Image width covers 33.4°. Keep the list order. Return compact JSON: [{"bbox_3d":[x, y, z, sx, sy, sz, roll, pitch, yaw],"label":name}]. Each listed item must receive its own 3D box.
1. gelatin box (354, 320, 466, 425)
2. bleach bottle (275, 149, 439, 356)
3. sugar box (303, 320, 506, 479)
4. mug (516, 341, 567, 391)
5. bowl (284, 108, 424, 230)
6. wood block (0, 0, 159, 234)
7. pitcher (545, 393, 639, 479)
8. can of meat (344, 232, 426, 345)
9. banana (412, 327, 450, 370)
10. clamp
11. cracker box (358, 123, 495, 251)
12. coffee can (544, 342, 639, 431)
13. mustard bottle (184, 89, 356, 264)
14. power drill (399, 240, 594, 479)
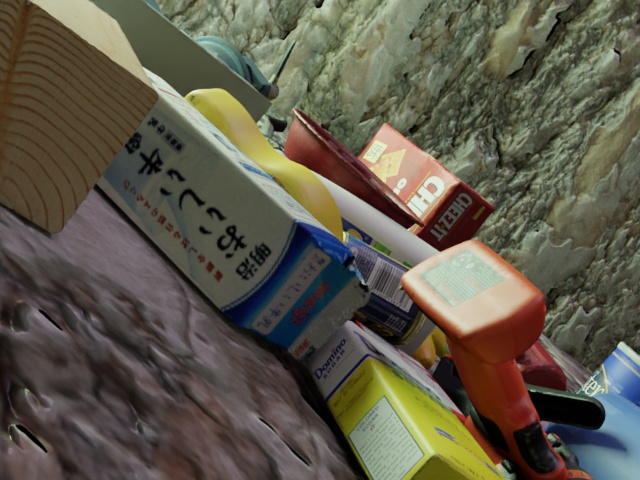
[{"bbox_3d":[0.057,0.105,0.769,0.073,0.030,0.089,35,8,-31],"label":"gelatin box"},{"bbox_3d":[-0.006,0.001,0.896,0.250,0.103,0.068,31,16,-18],"label":"bleach bottle"},{"bbox_3d":[0.054,0.113,0.613,0.093,0.048,0.176,39,8,-25],"label":"sugar box"},{"bbox_3d":[0.198,0.129,1.094,0.081,0.093,0.117,-122,-165,-55],"label":"mug"},{"bbox_3d":[0.019,-0.048,0.982,0.162,0.055,0.162,41,8,-7],"label":"bowl"},{"bbox_3d":[-0.164,-0.095,0.600,0.090,0.091,0.206,36,8,-25],"label":"wood block"},{"bbox_3d":[0.277,0.222,0.795,0.243,0.145,0.149,43,-21,52],"label":"pitcher"},{"bbox_3d":[0.030,0.038,0.827,0.084,0.057,0.102,30,-15,-13],"label":"can of meat"},{"bbox_3d":[0.102,0.095,1.052,0.070,0.037,0.197,41,6,15],"label":"banana"},{"bbox_3d":[0.148,0.127,0.859,0.120,0.039,0.171,-3,15,-8],"label":"clamp"},{"bbox_3d":[0.089,-0.030,1.274,0.072,0.164,0.214,34,8,-30],"label":"cracker box"},{"bbox_3d":[0.285,0.184,1.030,0.103,0.140,0.103,39,7,-6],"label":"coffee can"},{"bbox_3d":[-0.039,-0.017,0.757,0.192,0.096,0.058,44,31,24],"label":"mustard bottle"},{"bbox_3d":[0.119,0.105,0.630,0.185,0.057,0.187,45,-21,61],"label":"power drill"}]
